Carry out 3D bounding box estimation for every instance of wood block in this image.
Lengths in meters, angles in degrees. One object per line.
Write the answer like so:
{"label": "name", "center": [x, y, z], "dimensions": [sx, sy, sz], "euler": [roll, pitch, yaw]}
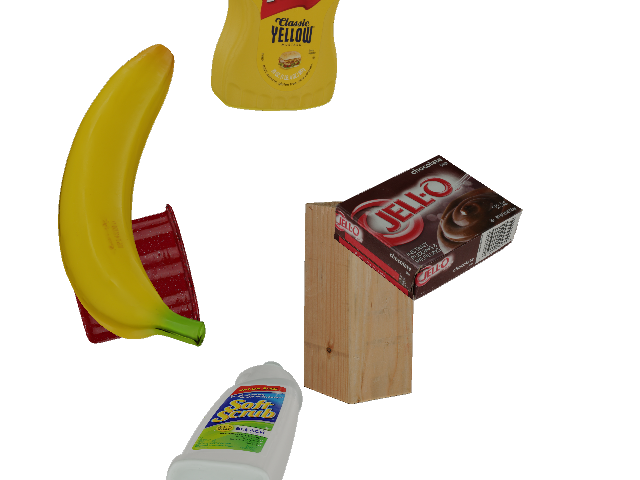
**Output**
{"label": "wood block", "center": [0.041, 0.063, 1.167], "dimensions": [0.090, 0.206, 0.091], "euler": [-4, 9, -36]}

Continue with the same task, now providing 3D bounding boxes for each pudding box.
{"label": "pudding box", "center": [0.080, -0.012, 0.802], "dimensions": [0.113, 0.039, 0.090], "euler": [-25, 49, -33]}

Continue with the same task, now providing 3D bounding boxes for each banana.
{"label": "banana", "center": [-0.104, -0.023, 0.564], "dimensions": [0.069, 0.198, 0.037], "euler": [-6, -32, -8]}

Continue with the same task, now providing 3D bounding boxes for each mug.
{"label": "mug", "center": [-0.142, 0.024, 0.794], "dimensions": [0.081, 0.093, 0.117], "euler": [-14, 18, -11]}

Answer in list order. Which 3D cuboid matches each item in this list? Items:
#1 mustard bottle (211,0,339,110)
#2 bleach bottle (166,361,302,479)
{"label": "mustard bottle", "center": [-0.026, -0.194, 0.795], "dimensions": [0.096, 0.192, 0.058], "euler": [-4, 29, -23]}
{"label": "bleach bottle", "center": [-0.076, 0.188, 1.076], "dimensions": [0.102, 0.068, 0.250], "euler": [3, 19, 6]}
